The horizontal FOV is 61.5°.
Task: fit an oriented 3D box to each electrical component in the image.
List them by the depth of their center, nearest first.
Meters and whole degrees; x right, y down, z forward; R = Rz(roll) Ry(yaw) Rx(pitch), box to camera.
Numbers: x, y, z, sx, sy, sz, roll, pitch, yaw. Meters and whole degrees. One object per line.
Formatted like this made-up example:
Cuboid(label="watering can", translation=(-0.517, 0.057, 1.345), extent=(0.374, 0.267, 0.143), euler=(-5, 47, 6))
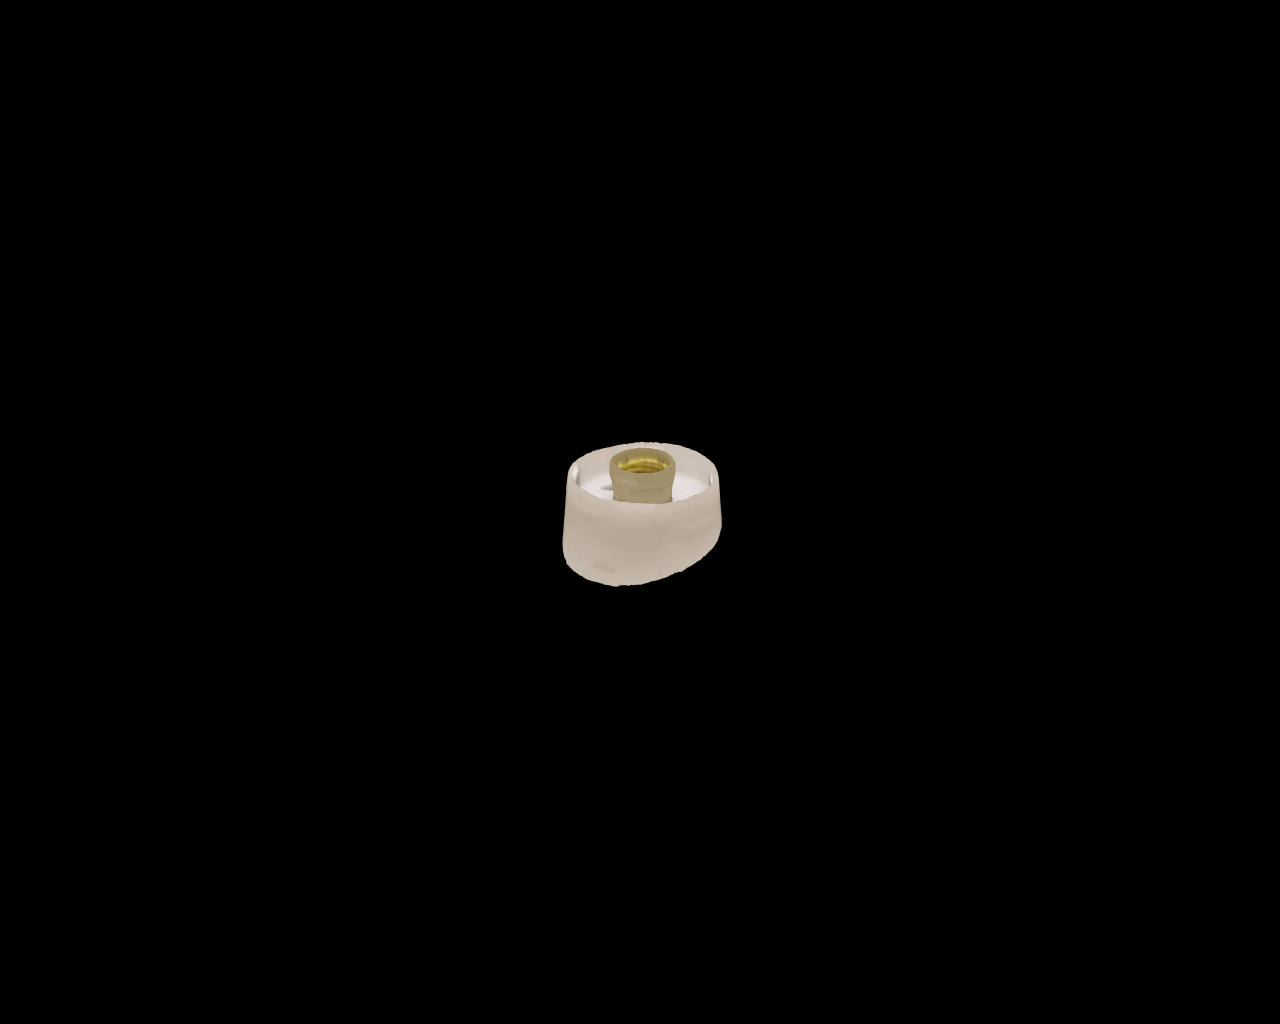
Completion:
Cuboid(label="electrical component", translation=(0.001, -0.003, 0.650), extent=(0.099, 0.064, 0.099), euler=(0, 27, 0))
